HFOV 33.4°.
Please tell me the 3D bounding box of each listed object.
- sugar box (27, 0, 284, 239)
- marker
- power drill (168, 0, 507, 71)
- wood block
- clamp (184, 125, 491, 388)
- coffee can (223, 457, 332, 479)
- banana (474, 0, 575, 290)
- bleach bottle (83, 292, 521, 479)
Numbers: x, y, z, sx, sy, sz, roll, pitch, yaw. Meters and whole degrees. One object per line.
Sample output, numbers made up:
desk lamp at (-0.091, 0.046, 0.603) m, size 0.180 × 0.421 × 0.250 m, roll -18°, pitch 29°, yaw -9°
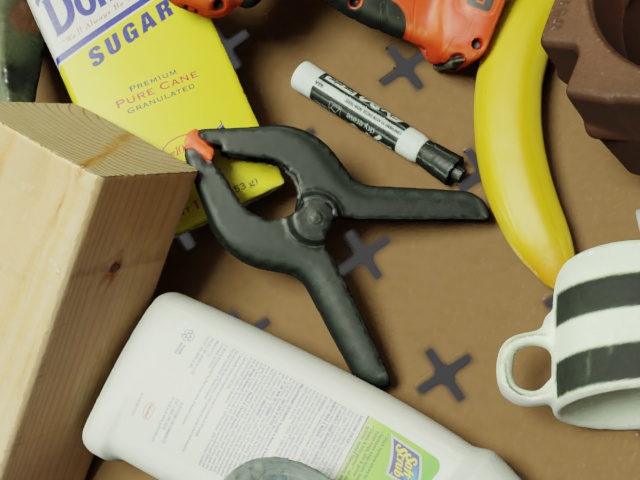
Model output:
sugar box at (-0.098, -0.092, 0.615) m, size 0.093 × 0.048 × 0.176 m, roll -25°, pitch 90°, yaw -10°
marker at (0.034, -0.068, 0.622) m, size 0.121 × 0.020 × 0.020 m, roll 35°, pitch 85°, yaw 21°
power drill at (0.022, -0.188, 0.591) m, size 0.187 × 0.057 × 0.184 m, roll 20°, pitch 93°, yaw -9°
wood block at (-0.154, 0.040, 0.561) m, size 0.090 × 0.090 × 0.206 m, roll 28°, pitch 106°, yaw 20°
clamp at (-0.004, 0.001, 0.580) m, size 0.171 × 0.039 × 0.120 m, roll 23°, pitch 78°, yaw -2°
coffee can at (-0.048, 0.179, 0.496) m, size 0.140 × 0.102 × 0.103 m, roll -43°, pitch 65°, yaw 32°
banana at (0.119, -0.072, 0.592) m, size 0.070 × 0.037 × 0.198 m, roll 7°, pitch 76°, yaw 17°
bleach bottle at (0.007, 0.123, 0.552) m, size 0.251 × 0.068 × 0.102 m, roll 26°, pitch 86°, yaw 17°
